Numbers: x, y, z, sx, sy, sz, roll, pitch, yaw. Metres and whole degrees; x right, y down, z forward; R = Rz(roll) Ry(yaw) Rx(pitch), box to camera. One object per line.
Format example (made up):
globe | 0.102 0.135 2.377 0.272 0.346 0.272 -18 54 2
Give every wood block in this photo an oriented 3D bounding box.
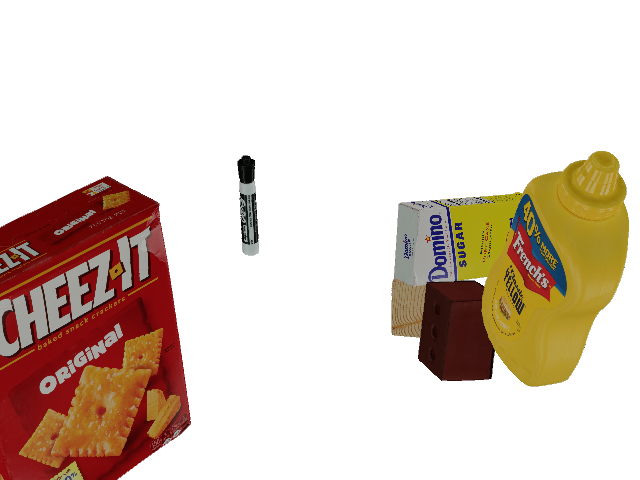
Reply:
wood block | 0.167 0.064 1.629 0.091 0.090 0.206 4 23 11

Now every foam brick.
foam brick | 0.123 0.080 0.951 0.051 0.078 0.053 -2 18 -21

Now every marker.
marker | -0.078 -0.038 1.156 0.020 0.121 0.020 -1 34 0

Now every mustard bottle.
mustard bottle | 0.161 0.011 0.715 0.058 0.096 0.192 -6 -37 -13

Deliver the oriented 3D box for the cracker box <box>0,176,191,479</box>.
cracker box | -0.182 0.086 0.774 0.072 0.214 0.163 24 41 36

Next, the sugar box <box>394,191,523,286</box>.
sugar box | 0.172 -0.002 1.249 0.175 0.093 0.048 -7 18 -31
